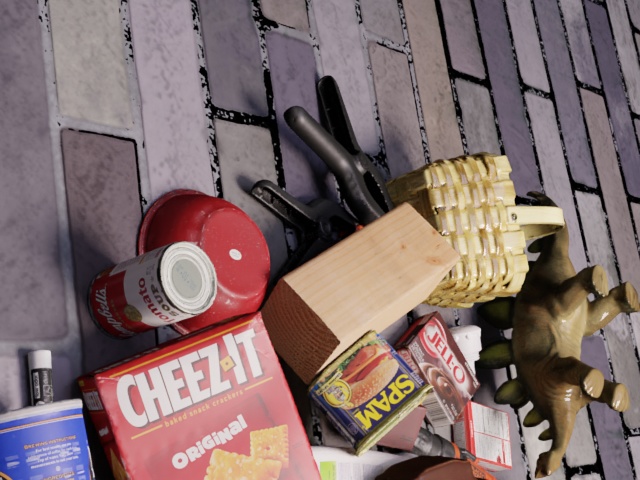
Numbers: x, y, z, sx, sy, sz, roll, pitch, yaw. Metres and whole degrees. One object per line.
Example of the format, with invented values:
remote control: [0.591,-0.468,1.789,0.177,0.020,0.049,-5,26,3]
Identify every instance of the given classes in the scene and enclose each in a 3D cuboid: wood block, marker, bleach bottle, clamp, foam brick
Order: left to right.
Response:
marker: [-0.228,0.152,0.879,0.020,0.020,0.121,9,68,-47]
clamp: [-0.008,0.001,1.183,0.171,0.039,0.120,9,73,-48]
bleach bottle: [0.002,0.246,1.072,0.250,0.068,0.102,23,58,-40]
clamp: [0.030,-0.087,1.237,0.210,0.036,0.164,62,24,-5]
wood block: [0.041,0.052,1.131,0.090,0.091,0.205,47,48,14]
foam brick: [0.065,0.191,1.155,0.078,0.051,0.053,20,91,-34]

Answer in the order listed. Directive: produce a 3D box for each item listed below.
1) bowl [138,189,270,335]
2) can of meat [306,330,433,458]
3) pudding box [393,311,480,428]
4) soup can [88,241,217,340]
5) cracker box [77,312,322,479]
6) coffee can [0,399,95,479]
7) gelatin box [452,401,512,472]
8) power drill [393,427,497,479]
bowl: [-0.100,0.019,1.055,0.161,0.055,0.162,22,59,-42]
can of meat: [0.049,0.154,1.085,0.102,0.057,0.084,-38,74,-16]
pudding box: [0.139,0.155,1.286,0.089,0.039,0.113,-41,106,-49]
soup can: [-0.149,0.045,0.950,0.068,0.102,0.068,22,59,-43]
cracker box: [-0.095,0.189,0.933,0.164,0.072,0.214,-20,91,-27]
coffee can: [-0.218,0.199,0.803,0.102,0.103,0.140,-3,77,-50]
gelatin box: [0.201,0.245,1.328,0.089,0.030,0.073,23,56,-41]
power drill: [0.135,0.316,1.199,0.184,0.057,0.187,37,50,-29]
